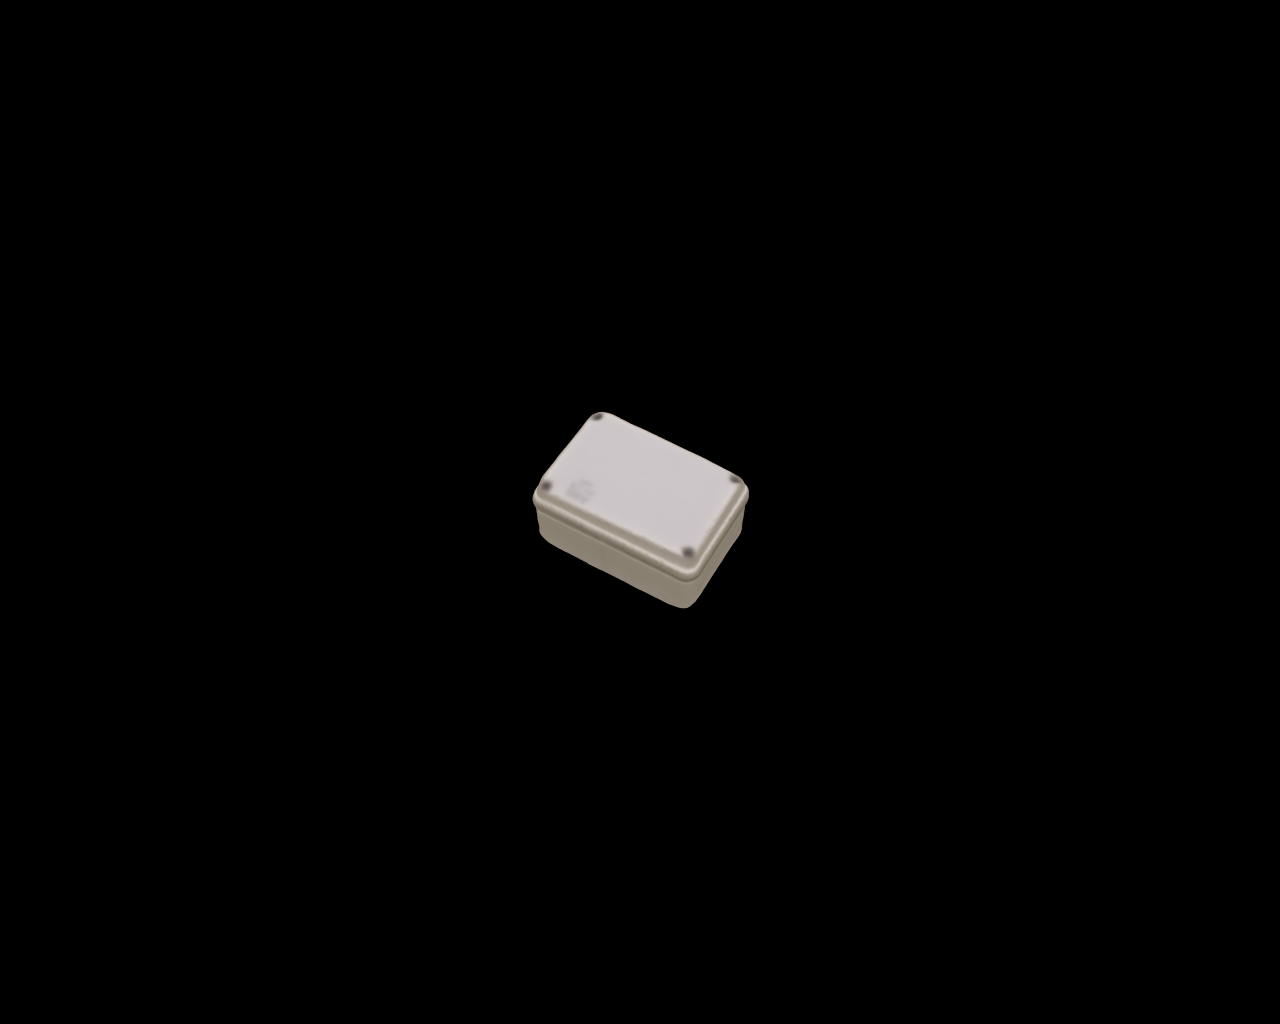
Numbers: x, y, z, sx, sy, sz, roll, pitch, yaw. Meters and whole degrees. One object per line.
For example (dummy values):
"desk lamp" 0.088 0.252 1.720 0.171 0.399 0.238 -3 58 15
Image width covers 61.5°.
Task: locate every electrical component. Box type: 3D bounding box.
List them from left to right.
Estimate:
"electrical component" 0.001 -0.003 0.650 0.113 0.078 0.057 26 -30 17
